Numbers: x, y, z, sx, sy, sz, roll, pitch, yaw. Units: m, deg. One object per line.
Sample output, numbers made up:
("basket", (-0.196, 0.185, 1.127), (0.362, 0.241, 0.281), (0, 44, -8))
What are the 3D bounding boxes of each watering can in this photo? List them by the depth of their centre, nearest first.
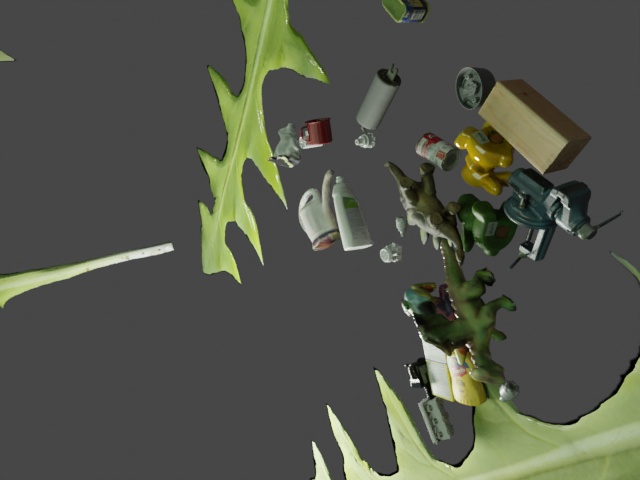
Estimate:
("watering can", (0.006, -0.094, 1.862), (0.227, 0.105, 0.341), (67, 152, 14))

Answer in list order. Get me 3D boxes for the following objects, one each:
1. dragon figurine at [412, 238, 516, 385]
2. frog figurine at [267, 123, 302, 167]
("dragon figurine", (0.343, 0.176, 1.303), (0.417, 0.245, 0.119), (56, 149, 26))
("frog figurine", (-0.120, -0.368, 2.002), (0.137, 0.122, 0.161), (-13, 55, 67))
